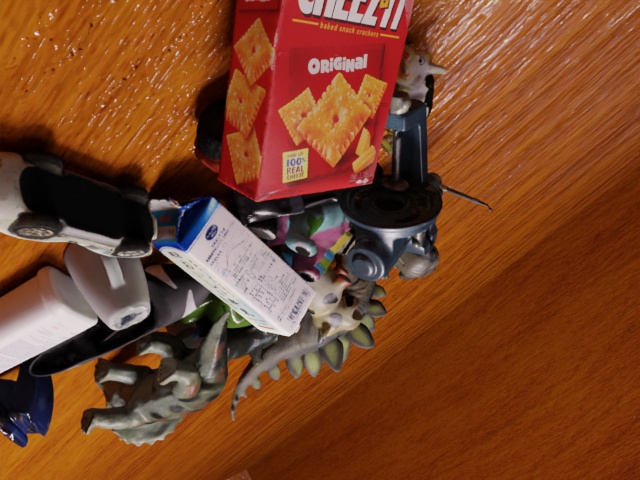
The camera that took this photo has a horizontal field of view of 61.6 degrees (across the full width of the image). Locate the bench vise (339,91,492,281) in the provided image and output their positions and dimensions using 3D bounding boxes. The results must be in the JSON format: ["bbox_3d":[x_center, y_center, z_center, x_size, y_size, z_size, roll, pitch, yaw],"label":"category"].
[{"bbox_3d":[0.105,-0.070,0.652,0.224,0.129,0.240,-35,136,-34],"label":"bench vise"}]

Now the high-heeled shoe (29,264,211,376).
[{"bbox_3d":[-0.259,0.104,0.700,0.249,0.086,0.145,-24,-169,23],"label":"high-heeled shoe"}]

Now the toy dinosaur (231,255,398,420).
[{"bbox_3d":[-0.004,0.160,1.055,0.471,0.198,0.105,-33,176,-6],"label":"toy dinosaur"}]

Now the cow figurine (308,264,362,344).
[{"bbox_3d":[-0.005,0.096,0.945,0.127,0.195,0.085,-49,-164,15],"label":"cow figurine"}]

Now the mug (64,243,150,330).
[{"bbox_3d":[-0.239,0.042,0.626,0.081,0.107,0.109,-22,157,-32],"label":"mug"}]

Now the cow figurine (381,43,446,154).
[{"bbox_3d":[0.117,-0.193,0.693,0.098,0.068,0.167,-34,162,-17],"label":"cow figurine"}]

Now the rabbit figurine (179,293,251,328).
[{"bbox_3d":[-0.137,0.068,0.816,0.159,0.121,0.170,-4,164,-15],"label":"rabbit figurine"}]

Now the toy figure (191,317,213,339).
[{"bbox_3d":[-0.164,0.120,0.955,0.154,0.057,0.064,-27,-171,-27],"label":"toy figure"}]

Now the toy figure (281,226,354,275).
[{"bbox_3d":[-0.001,-0.001,0.842,0.180,0.089,0.082,-59,170,-9],"label":"toy figure"}]

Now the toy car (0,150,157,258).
[{"bbox_3d":[-0.233,-0.029,0.524,0.056,0.073,0.201,-11,166,21],"label":"toy car"}]

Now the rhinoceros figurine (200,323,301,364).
[{"bbox_3d":[-0.119,0.162,0.941,0.190,0.073,0.112,-14,140,-39],"label":"rhinoceros figurine"}]

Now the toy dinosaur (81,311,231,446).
[{"bbox_3d":[-0.227,0.223,0.842,0.405,0.131,0.192,-26,149,27],"label":"toy dinosaur"}]

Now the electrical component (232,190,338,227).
[{"bbox_3d":[-0.042,-0.054,0.633,0.119,0.047,0.075,-14,-167,-5],"label":"electrical component"}]

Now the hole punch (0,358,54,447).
[{"bbox_3d":[-0.407,0.209,0.735,0.092,0.116,0.142,-31,159,-31],"label":"hole punch"}]

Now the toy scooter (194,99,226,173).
[{"bbox_3d":[-0.053,-0.117,0.607,0.184,0.075,0.135,-33,161,-16],"label":"toy scooter"}]

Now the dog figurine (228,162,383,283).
[{"bbox_3d":[-0.011,-0.059,0.752,0.219,0.192,0.108,-59,156,-30],"label":"dog figurine"}]

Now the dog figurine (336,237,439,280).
[{"bbox_3d":[0.089,0.011,0.912,0.121,0.191,0.172,-4,145,-51],"label":"dog figurine"}]
